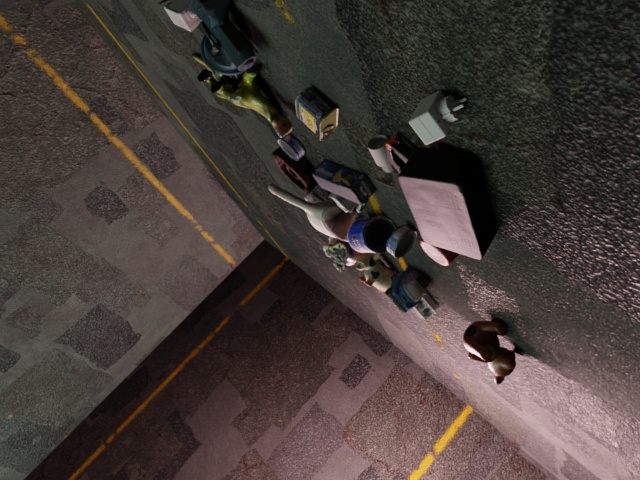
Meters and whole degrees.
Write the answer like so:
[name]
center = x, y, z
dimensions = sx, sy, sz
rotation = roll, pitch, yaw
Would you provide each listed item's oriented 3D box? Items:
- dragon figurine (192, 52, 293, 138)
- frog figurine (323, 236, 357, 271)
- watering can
[dragon figurine]
center = -0.198, -0.385, 1.401
dimensions = 0.239, 0.122, 0.417
rotation = 43, -178, -45
[frog figurine]
center = 0.091, 0.030, 1.966
dimensions = 0.138, 0.121, 0.161
rotation = 35, -156, 6
[watering can]
center = 0.005, -0.083, 1.651
dimensions = 0.345, 0.104, 0.225
rotation = 27, 177, -23
